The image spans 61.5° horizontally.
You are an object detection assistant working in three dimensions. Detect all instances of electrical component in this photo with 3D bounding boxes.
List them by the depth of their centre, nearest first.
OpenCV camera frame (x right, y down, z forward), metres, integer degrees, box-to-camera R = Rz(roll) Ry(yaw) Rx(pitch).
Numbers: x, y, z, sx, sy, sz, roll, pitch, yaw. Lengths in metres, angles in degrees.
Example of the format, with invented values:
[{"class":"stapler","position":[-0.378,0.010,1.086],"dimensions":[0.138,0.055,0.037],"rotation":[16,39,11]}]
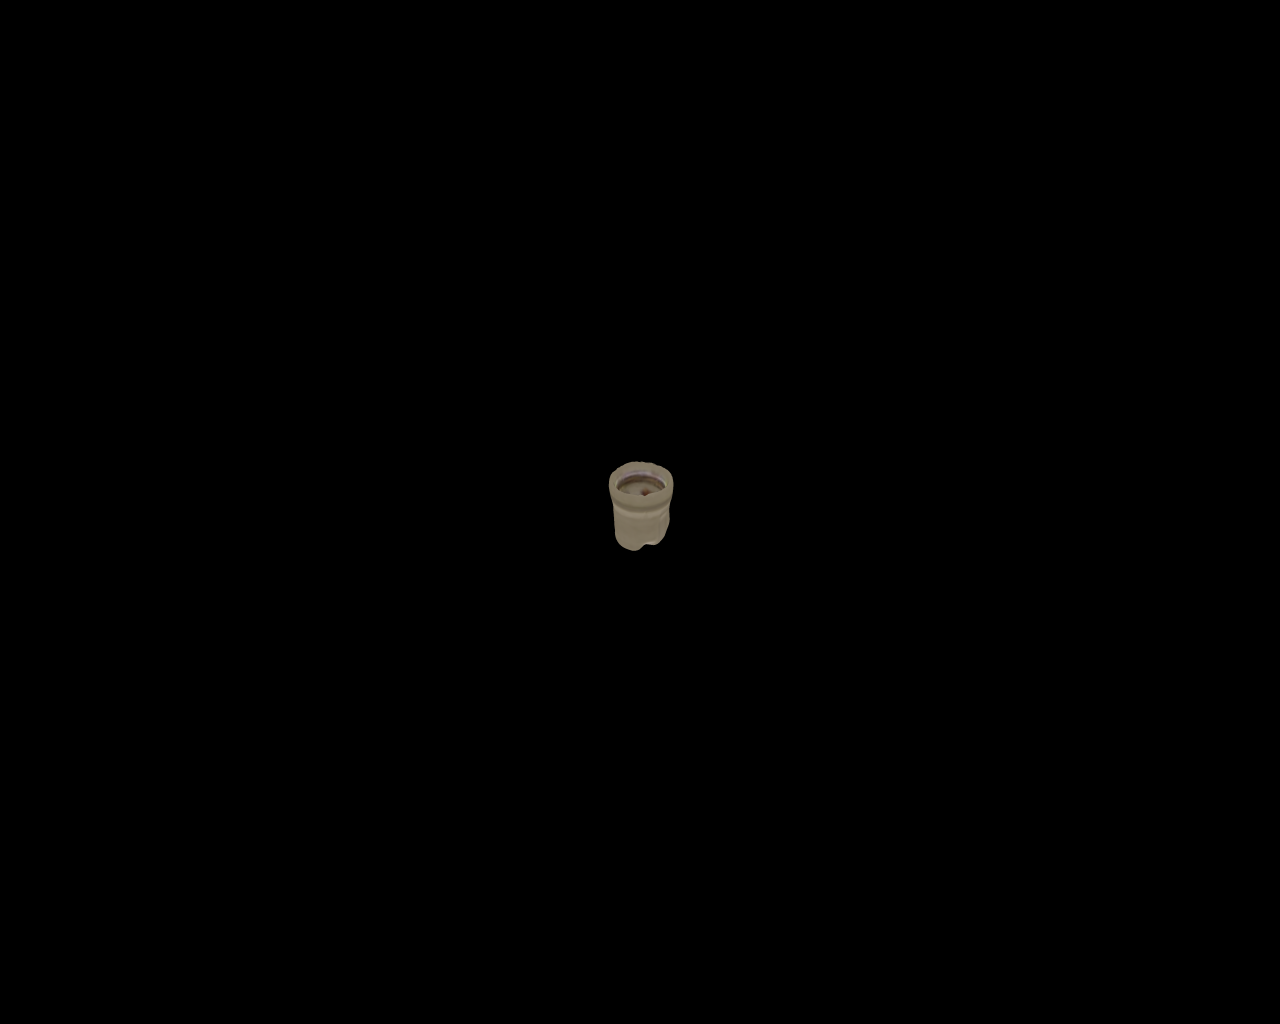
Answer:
[{"class":"electrical component","position":[0.001,-0.003,0.650],"dimensions":[0.040,0.046,0.040],"rotation":[0,36,0]}]
